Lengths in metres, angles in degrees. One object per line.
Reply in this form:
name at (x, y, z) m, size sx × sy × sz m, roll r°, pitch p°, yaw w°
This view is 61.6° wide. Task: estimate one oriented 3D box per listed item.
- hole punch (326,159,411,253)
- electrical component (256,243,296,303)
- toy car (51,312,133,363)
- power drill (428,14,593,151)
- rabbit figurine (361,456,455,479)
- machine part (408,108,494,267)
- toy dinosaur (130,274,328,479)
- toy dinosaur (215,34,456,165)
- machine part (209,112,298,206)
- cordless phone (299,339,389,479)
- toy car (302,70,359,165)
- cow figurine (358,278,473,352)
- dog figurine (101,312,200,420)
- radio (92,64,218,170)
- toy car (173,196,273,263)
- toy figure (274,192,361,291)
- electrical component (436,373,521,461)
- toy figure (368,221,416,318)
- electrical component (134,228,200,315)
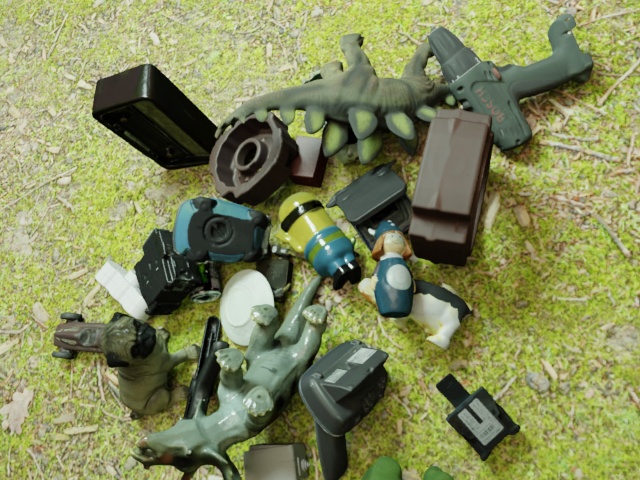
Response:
hole punch at (0.096, -0.054, 0.889) m, size 0.142 × 0.092 × 0.116 m, roll -36°, pitch 35°, yaw 7°
electrical component at (-0.077, 0.055, 0.920) m, size 0.078 × 0.045 × 0.102 m, roll 8°, pitch 76°, yaw 18°
toy car at (-0.417, 0.177, 0.978) m, size 0.202 × 0.053 × 0.089 m, roll 1°, pitch 76°, yaw 23°
power drill at (0.308, -0.274, 0.851) m, size 0.207 × 0.086 × 0.232 m, roll -29°, pitch 93°, yaw -6°
rabbit figurine at (0.129, 0.385, 0.735) m, size 0.170 × 0.121 × 0.159 m, roll 31°, pitch 77°, yaw 5°
machine part at (0.197, -0.072, 0.790) m, size 0.087 × 0.200 × 0.201 m, roll 13°, pitch 77°, yaw 18°
toy dinosaur at (-0.084, 0.210, 0.810) m, size 0.131 × 0.192 × 0.405 m, roll 31°, pitch 39°, yaw 17°
toy dinosaur at (0.064, -0.229, 0.878) m, size 0.472 × 0.105 × 0.198 m, roll -5°, pitch 67°, yaw -9°
machine part at (-0.120, -0.146, 0.963) m, size 0.179 × 0.056 × 0.179 m, roll -17°, pitch 61°, yaw 32°
cordless phone at (0.044, 0.257, 0.800) m, size 0.089 × 0.146 × 0.184 m, roll 8°, pitch 113°, yaw 35°
toy car at (0.030, -0.226, 0.967) m, size 0.073 × 0.056 × 0.202 m, roll -21°, pitch 66°, yaw -8°
cow figurine at (0.144, 0.090, 0.828) m, size 0.167 × 0.068 × 0.098 m, roll 33°, pitch 80°, yaw 20°
dog figurine at (-0.301, 0.210, 0.864) m, size 0.121 × 0.190 × 0.172 m, roll 9°, pitch 78°, yaw 20°
radio at (-0.290, -0.211, 0.972) m, size 0.131 × 0.229 × 0.073 m, roll -8°, pitch 67°, yaw 19°
toy car at (-0.167, -0.020, 0.911) m, size 0.162 × 0.103 × 0.109 m, roll 5°, pitch 100°, yaw -19°
toy figure at (0.001, -0.003, 0.888) m, size 0.180 × 0.082 × 0.089 m, roll 48°, pitch 119°, yaw 31°
electrical component at (0.218, 0.243, 0.769) m, size 0.075 × 0.047 × 0.119 m, roll -39°, pitch 68°, yaw 2°
toy figure at (0.108, 0.037, 0.793) m, size 0.058 × 0.064 × 0.154 m, roll -24°, pitch 57°, yaw 43°
electrical component at (-0.272, 0.049, 0.941) m, size 0.115 × 0.058 × 0.134 m, roll -46°, pitch 54°, yaw 31°
